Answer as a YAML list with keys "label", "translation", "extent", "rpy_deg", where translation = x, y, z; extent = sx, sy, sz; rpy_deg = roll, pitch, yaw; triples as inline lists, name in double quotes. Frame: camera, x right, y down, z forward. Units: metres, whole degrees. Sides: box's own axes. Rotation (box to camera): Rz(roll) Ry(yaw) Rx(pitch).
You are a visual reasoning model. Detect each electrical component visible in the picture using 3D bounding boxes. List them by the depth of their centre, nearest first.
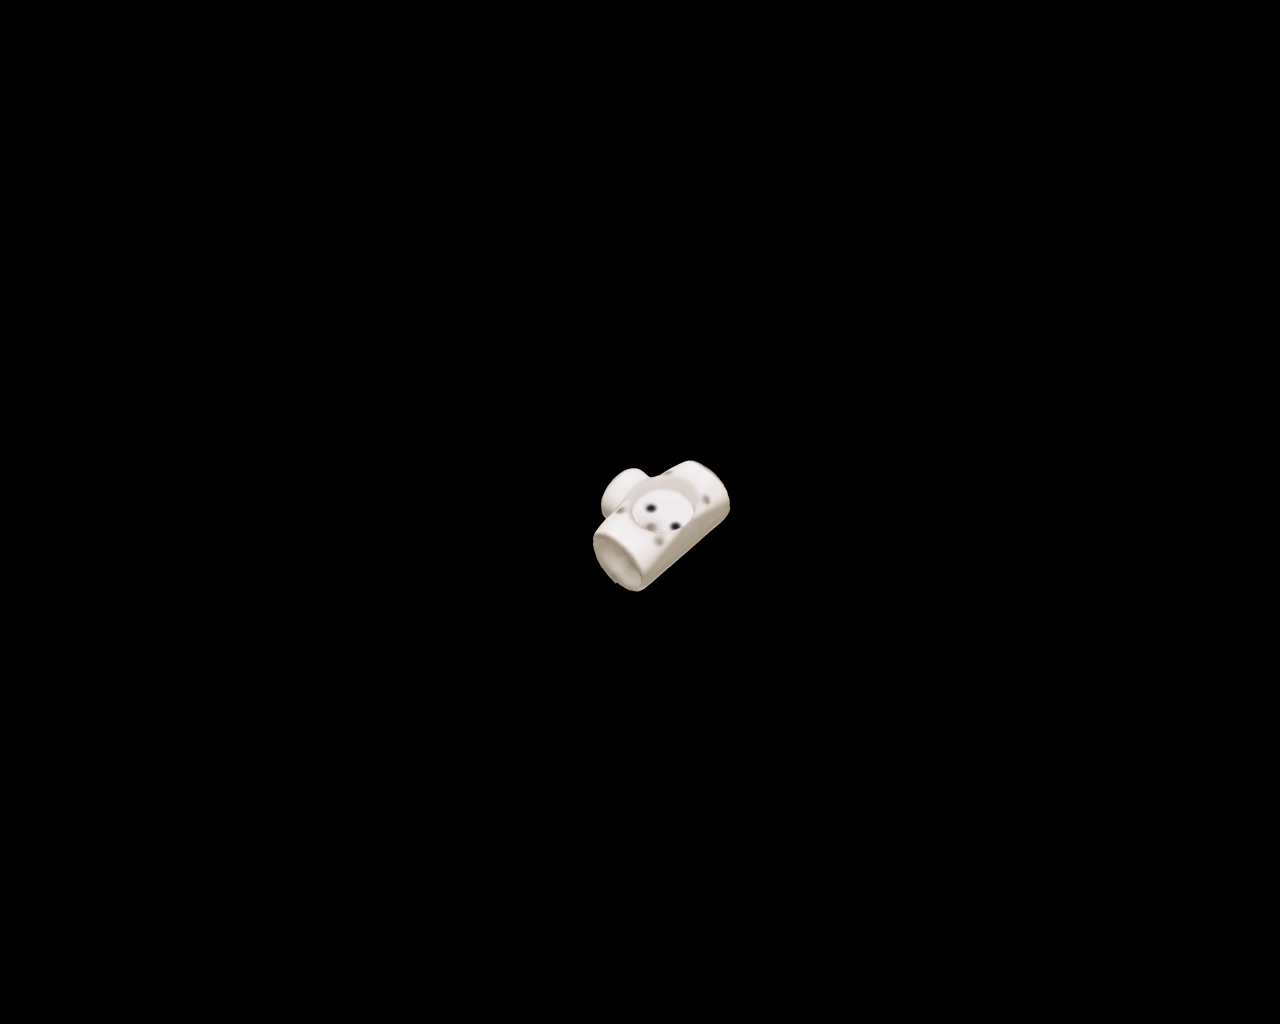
- label: "electrical component"
  translation: [0.001, -0.003, 0.650]
  extent: [0.079, 0.044, 0.077]
  rpy_deg: [39, 63, 25]
